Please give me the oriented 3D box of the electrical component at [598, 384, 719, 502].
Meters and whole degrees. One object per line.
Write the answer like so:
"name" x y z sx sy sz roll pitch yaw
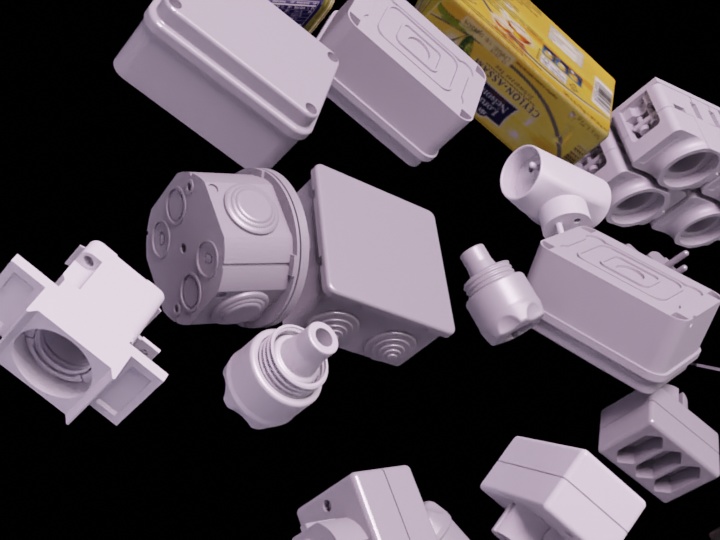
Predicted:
"electrical component" 0.202 0.102 0.725 0.066 0.047 0.076 38 39 -15

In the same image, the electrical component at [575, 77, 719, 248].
"electrical component" 0.275 -0.082 0.908 0.186 0.105 0.060 12 51 -38

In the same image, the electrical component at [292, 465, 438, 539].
"electrical component" -0.006 0.131 0.491 0.077 0.047 0.065 2 57 -44

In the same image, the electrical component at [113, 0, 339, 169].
"electrical component" -0.075 -0.121 0.631 0.113 0.057 0.078 36 39 -17

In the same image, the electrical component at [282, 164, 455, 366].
"electrical component" 0.000 0.000 0.609 0.100 0.048 0.099 21 46 -33

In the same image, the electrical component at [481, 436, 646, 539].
"electrical component" 0.096 0.136 0.577 0.047 0.083 0.075 41 76 -11

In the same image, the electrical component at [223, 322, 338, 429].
"electrical component" -0.036 0.047 0.522 0.043 0.062 0.043 26 43 -28

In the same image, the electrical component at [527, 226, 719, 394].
"electrical component" 0.170 0.025 0.716 0.113 0.057 0.078 31 29 28

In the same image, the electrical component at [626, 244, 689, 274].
"electrical component" 0.209 0.012 0.786 0.047 0.077 0.065 41 38 -11

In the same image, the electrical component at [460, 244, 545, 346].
"electrical component" 0.087 0.013 0.690 0.043 0.043 0.062 -9 64 -48

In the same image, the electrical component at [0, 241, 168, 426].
"electrical component" -0.122 0.024 0.472 0.081 0.042 0.063 41 35 -12

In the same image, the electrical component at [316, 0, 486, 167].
"electrical component" 0.024 -0.136 0.743 0.113 0.057 0.078 39 39 -14

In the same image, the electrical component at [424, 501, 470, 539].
"electrical component" 0.044 0.148 0.538 0.061 0.035 0.035 49 37 -4

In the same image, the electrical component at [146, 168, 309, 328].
"electrical component" -0.065 -0.011 0.529 0.051 0.080 0.080 -1 60 -40

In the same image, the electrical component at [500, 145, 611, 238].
"electrical component" 0.150 -0.047 0.803 0.077 0.044 0.079 20 46 -33
